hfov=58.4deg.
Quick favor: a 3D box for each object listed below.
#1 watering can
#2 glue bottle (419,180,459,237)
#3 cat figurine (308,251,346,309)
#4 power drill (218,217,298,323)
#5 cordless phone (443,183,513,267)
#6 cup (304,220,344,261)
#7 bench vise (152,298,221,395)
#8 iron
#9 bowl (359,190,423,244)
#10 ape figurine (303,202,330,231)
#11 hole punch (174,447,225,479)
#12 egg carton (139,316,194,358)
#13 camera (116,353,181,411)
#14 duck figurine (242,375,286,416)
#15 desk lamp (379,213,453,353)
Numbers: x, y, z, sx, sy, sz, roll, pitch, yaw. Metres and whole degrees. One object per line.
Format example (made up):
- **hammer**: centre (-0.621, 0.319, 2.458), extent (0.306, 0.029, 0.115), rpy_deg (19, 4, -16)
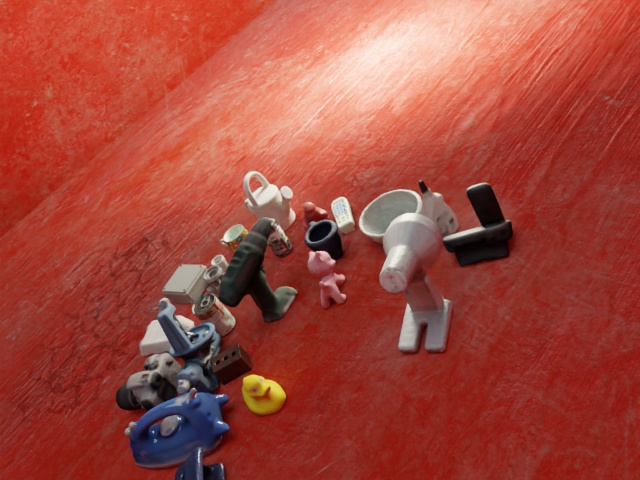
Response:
- **watering can**: centre (-0.152, -0.118, 1.662), extent (0.172, 0.195, 0.101), rpy_deg (-20, 37, 18)
- **glue bottle**: centre (0.260, -0.070, 1.304), extent (0.078, 0.174, 0.037), rpy_deg (-43, 37, -14)
- **cat figurine**: centre (0.009, 0.081, 1.367), extent (0.067, 0.118, 0.127), rpy_deg (-22, 37, 15)
- **power drill**: centre (-0.144, 0.090, 1.396), extent (0.075, 0.209, 0.230), rpy_deg (3, 49, 40)
- **cordless phone**: centre (0.321, -0.042, 1.213), extent (0.147, 0.185, 0.094), rpy_deg (-18, 38, 20)
- **cup**: centre (0.014, 0.005, 1.473), extent (0.092, 0.095, 0.117), rpy_deg (-37, 35, -5)
- **bench vise**: centre (-0.302, 0.245, 1.324), extent (0.121, 0.220, 0.207), rpy_deg (-32, 35, 2)
- **iron**: centre (-0.325, 0.401, 1.224), extent (0.258, 0.142, 0.118), rpy_deg (-27, 36, 8)
- **bowl**: centre (0.185, -0.044, 1.416), extent (0.167, 0.075, 0.167), rpy_deg (-21, 37, 17)
- **ape figurine**: centre (-0.018, -0.065, 1.584), extent (0.077, 0.092, 0.076), rpy_deg (-23, 36, 14)
- **hole punch**: centre (-0.247, 0.479, 1.115), extent (0.101, 0.091, 0.108), rpy_deg (-29, 35, 6)
- **egg carton**: centre (-0.403, 0.259, 1.516), extent (0.150, 0.070, 0.107), rpy_deg (-15, 39, 24)
- **camera**: centre (-0.426, 0.354, 1.395), extent (0.136, 0.101, 0.143), rpy_deg (-17, 38, 21)
- **duck figurine**: centre (-0.133, 0.320, 1.220), extent (0.104, 0.086, 0.077), rpy_deg (4, 49, 41)
- **desk lamp**: centre (0.189, 0.083, 1.142), extent (0.117, 0.214, 0.203), rpy_deg (-10, 42, 30)
